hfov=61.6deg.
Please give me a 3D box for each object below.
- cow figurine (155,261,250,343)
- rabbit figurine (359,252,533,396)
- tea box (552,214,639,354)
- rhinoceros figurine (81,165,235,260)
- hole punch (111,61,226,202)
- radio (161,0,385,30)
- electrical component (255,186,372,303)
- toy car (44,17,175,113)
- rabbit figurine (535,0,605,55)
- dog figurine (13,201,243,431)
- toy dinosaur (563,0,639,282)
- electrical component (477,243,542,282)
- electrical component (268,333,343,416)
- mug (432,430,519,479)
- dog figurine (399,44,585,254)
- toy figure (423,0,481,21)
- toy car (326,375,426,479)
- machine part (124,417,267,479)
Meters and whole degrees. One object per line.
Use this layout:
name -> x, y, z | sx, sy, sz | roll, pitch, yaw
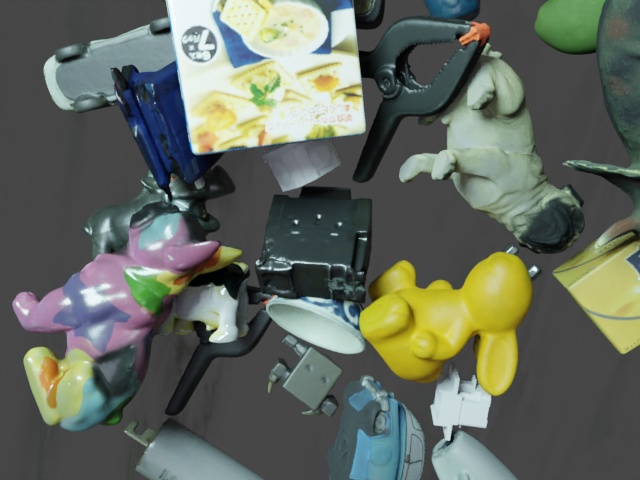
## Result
cow figurine -> -0.163, 0.063, 0.623 | 0.168, 0.068, 0.098 | 4, 89, 13
rabbit figurine -> 0.149, 0.086, 0.572 | 0.173, 0.122, 0.162 | -33, 93, 19
tea box -> 0.351, 0.027, 0.563 | 0.169, 0.068, 0.098 | -41, 94, 16
rhinoceros figurine -> -0.187, -0.028, 0.637 | 0.190, 0.073, 0.112 | -20, 88, 14
hole punch -> -0.144, -0.125, 0.547 | 0.092, 0.116, 0.142 | -14, 125, -2
radio -> -0.043, -0.294, 0.547 | 0.230, 0.073, 0.131 | 8, 104, 5
electrical component -> -0.001, -0.002, 0.582 | 0.115, 0.134, 0.058 | 3, 138, 6
toy car -> -0.213, -0.196, 0.606 | 0.202, 0.056, 0.073 | -12, 107, 8
rabbit figurine -> 0.294, -0.242, 0.506 | 0.159, 0.121, 0.170 | 39, 124, -9
dog figurine -> -0.179, 0.069, 0.541 | 0.219, 0.108, 0.191 | -23, 76, 7
toy dinosaur -> 0.294, -0.152, 0.431 | 0.192, 0.131, 0.404 | -8, 117, 21
electrical component -> 0.203, 0.052, 0.615 | 0.063, 0.021, 0.094 | 41, 106, -2
electrical component -> -0.018, 0.173, 0.668 | 0.102, 0.045, 0.078 | 31, 77, -2
mug -> 0.180, 0.287, 0.633 | 0.081, 0.109, 0.107 | -44, 81, 19
dog figurine -> 0.204, -0.090, 0.557 | 0.190, 0.121, 0.172 | 21, 99, -17
toy figure -> 0.117, -0.291, 0.533 | 0.058, 0.064, 0.154 | -11, 97, 49
toy car -> 0.074, 0.250, 0.648 | 0.103, 0.109, 0.161 | 11, 93, -17
machine part -> -0.149, 0.308, 0.698 | 0.243, 0.079, 0.079 | 34, 105, -1
